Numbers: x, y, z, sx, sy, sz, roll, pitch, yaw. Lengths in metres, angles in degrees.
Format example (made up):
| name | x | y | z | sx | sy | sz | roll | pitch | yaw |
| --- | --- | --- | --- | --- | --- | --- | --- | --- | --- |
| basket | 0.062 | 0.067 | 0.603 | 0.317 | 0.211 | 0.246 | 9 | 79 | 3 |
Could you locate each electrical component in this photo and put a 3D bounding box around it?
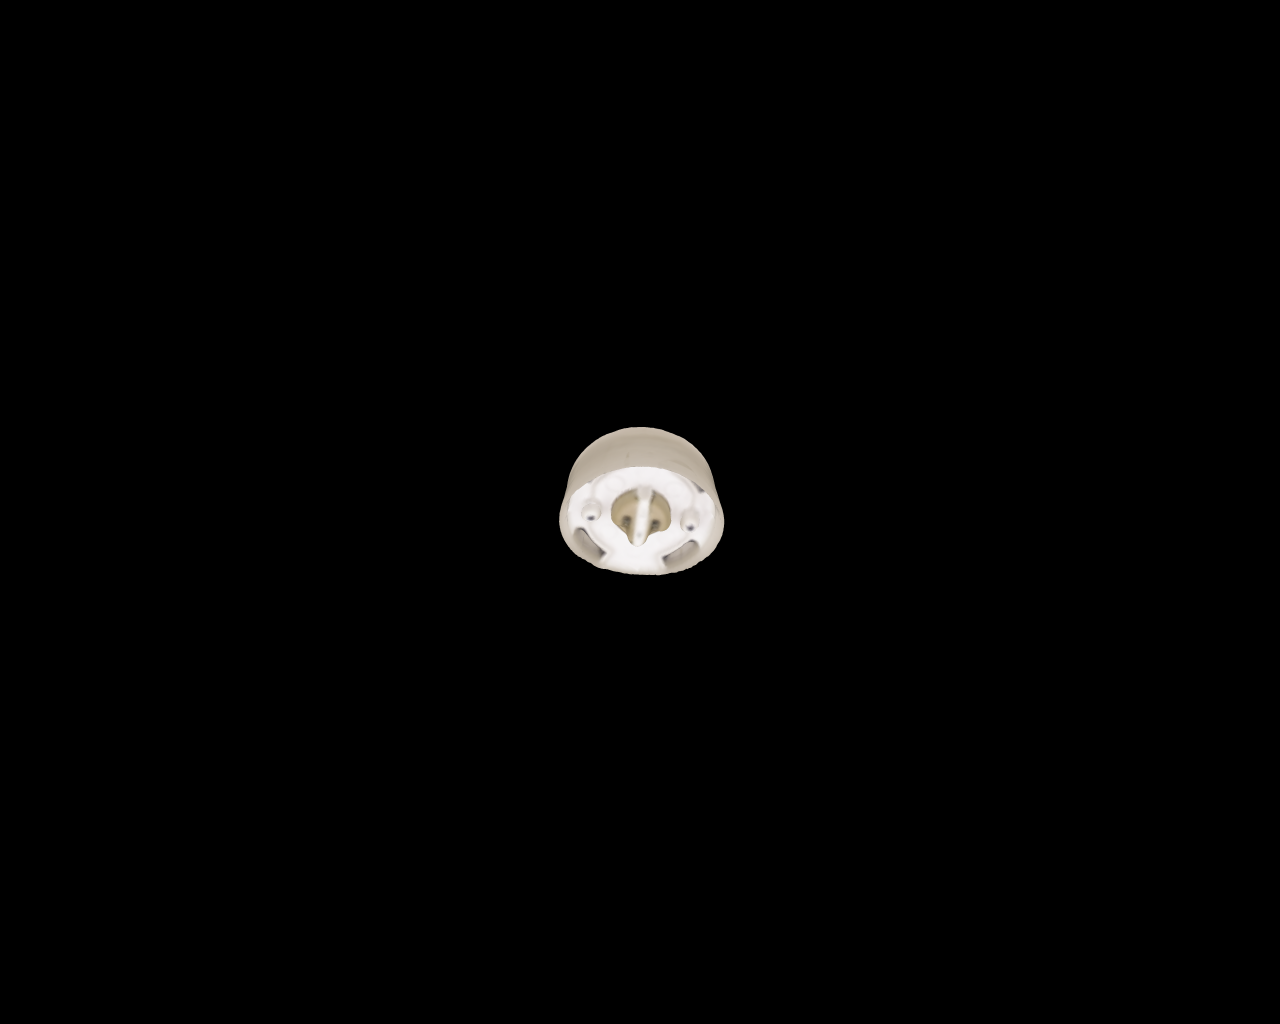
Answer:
| name | x | y | z | sx | sy | sz | roll | pitch | yaw |
| --- | --- | --- | --- | --- | --- | --- | --- | --- | --- |
| electrical component | 0.001 | -0.003 | 0.650 | 0.099 | 0.099 | 0.064 | 0 | 35 | 0 |
